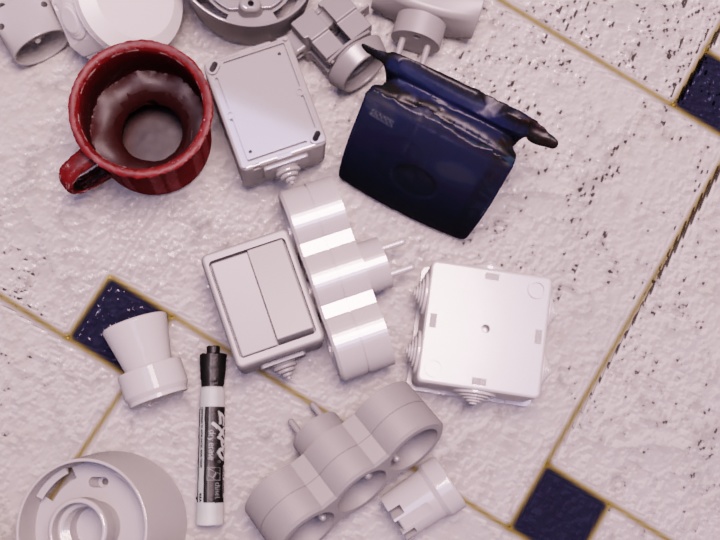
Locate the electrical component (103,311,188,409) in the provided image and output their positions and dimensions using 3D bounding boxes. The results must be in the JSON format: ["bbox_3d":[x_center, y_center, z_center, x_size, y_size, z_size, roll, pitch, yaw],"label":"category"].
[{"bbox_3d":[-0.144,0.061,0.725,0.045,0.045,0.055,-19,83,-6],"label":"electrical component"}]

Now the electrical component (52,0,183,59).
[{"bbox_3d":[-0.168,-0.184,0.744,0.080,0.051,0.080,3,85,-41],"label":"electrical component"}]

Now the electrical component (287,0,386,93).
[{"bbox_3d":[-0.014,-0.161,0.770,0.066,0.048,0.055,-38,77,-9],"label":"electrical component"}]

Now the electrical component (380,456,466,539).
[{"bbox_3d":[0.042,0.154,0.725,0.046,0.040,0.040,-33,84,-3],"label":"electrical component"}]

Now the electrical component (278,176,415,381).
[{"bbox_3d":[0.000,0.000,0.740,0.074,0.052,0.138,-18,82,-6],"label":"electrical component"}]

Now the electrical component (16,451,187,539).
[{"bbox_3d":[-0.172,0.169,0.708,0.099,0.064,0.099,-2,80,10],"label":"electrical component"}]

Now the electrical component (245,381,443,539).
[{"bbox_3d":[-0.020,0.121,0.721,0.138,0.052,0.073,-37,60,-8],"label":"electrical component"}]

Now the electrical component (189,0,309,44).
[{"bbox_3d":[-0.081,-0.212,0.764,0.099,0.064,0.099,1,81,-3],"label":"electrical component"}]

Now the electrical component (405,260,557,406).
[{"bbox_3d":[0.083,0.043,0.740,0.100,0.048,0.099,8,79,-2],"label":"electrical component"}]

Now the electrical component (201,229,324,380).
[{"bbox_3d":[-0.063,0.028,0.727,0.062,0.061,0.096,-19,82,-6],"label":"electrical component"}]

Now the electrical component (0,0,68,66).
[{"bbox_3d":[-0.228,-0.198,0.763,0.079,0.043,0.077,-30,84,-8],"label":"electrical component"}]

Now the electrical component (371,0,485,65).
[{"bbox_3d":[0.046,-0.183,0.778,0.077,0.043,0.079,17,80,-1],"label":"electrical component"}]

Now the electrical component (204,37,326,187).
[{"bbox_3d":[-0.063,-0.102,0.748,0.062,0.061,0.096,-20,82,-6],"label":"electrical component"}]
